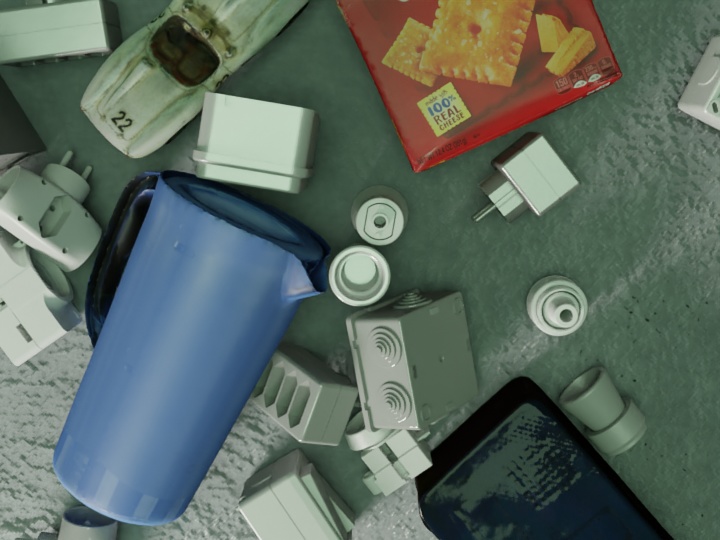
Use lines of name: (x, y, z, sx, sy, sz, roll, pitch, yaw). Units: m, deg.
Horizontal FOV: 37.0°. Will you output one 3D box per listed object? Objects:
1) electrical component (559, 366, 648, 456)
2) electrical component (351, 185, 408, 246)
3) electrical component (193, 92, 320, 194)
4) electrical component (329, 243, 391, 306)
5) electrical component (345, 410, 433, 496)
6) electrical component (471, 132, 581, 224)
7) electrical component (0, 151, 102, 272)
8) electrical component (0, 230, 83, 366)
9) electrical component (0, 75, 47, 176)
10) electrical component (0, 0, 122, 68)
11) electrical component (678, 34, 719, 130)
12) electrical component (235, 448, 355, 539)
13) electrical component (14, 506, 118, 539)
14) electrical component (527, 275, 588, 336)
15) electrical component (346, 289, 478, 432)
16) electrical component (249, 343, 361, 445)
electrical component: (0.187, 0.109, 0.825, 0.045, 0.045, 0.055, -40, 96, 6)
electrical component: (0.015, -0.039, 0.795, 0.044, 0.065, 0.044, 0, 98, 1)
electrical component: (-0.071, -0.089, 0.765, 0.078, 0.113, 0.057, 9, 95, -1)
electrical component: (0.000, 0.000, 0.801, 0.044, 0.065, 0.044, 0, 98, 0)
electrical component: (0.021, 0.134, 0.831, 0.066, 0.048, 0.055, -35, 103, 7)
electrical component: (0.113, -0.060, 0.791, 0.077, 0.065, 0.047, -38, 96, 5)
electrical component: (-0.228, -0.052, 0.803, 0.077, 0.043, 0.079, 41, 61, -31)
electrical component: (-0.257, 0.017, 0.814, 0.056, 0.050, 0.089, -34, 97, 6)
electrical component: (-0.293, -0.108, 0.728, 0.060, 0.186, 0.105, -30, 97, 5)
electrical component: (-0.224, -0.192, 0.785, 0.083, 0.047, 0.075, -7, 98, 2)
electrical component: (0.292, -0.125, 0.785, 0.096, 0.061, 0.061, 24, 98, -11)
electrical component: (-0.042, 0.195, 0.832, 0.061, 0.061, 0.096, -32, 97, 5)
electrical component: (-0.235, 0.228, 0.848, 0.079, 0.044, 0.077, 9, 98, -1)
electrical component: (0.149, 0.028, 0.805, 0.043, 0.062, 0.043, 0, 98, 1)
electrical component: (0.042, 0.065, 0.794, 0.048, 0.100, 0.099, -4, 100, 39)
electrical component: (-0.030, 0.095, 0.816, 0.076, 0.083, 0.047, 13, 101, -40)
